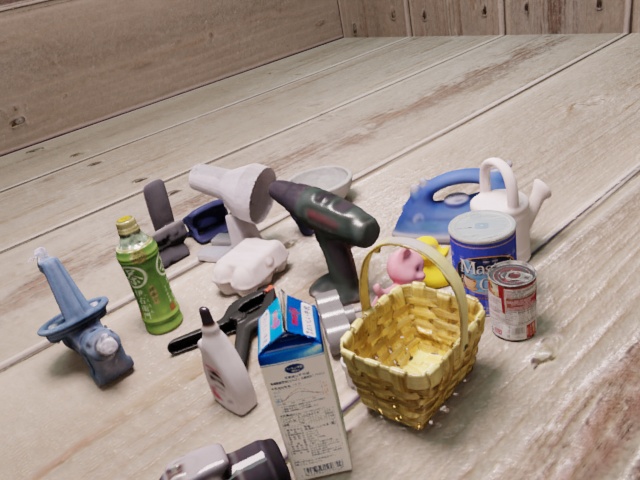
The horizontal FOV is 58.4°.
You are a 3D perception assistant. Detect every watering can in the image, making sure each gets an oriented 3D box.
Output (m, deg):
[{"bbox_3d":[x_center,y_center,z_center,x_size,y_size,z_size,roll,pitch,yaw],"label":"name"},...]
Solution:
[{"bbox_3d":[0.322,-0.056,1.010,0.173,0.194,0.100,-29,32,-29],"label":"watering can"}]

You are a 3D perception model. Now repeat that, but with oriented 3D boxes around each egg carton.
[{"bbox_3d":[-0.134,0.052,1.124,0.107,0.069,0.150,7,33,32],"label":"egg carton"}]

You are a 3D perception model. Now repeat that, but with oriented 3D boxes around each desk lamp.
[{"bbox_3d":[-0.182,-0.060,1.199,0.202,0.214,0.118,2,31,26],"label":"desk lamp"}]

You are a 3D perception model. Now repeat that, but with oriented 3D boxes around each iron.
[{"bbox_3d":[0.263,-0.077,1.131,0.258,0.142,0.118,-6,28,12],"label":"iron"}]

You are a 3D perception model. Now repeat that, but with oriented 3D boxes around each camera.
[{"bbox_3d":[-0.099,0.283,0.641,0.137,0.101,0.142,-22,29,-18],"label":"camera"}]

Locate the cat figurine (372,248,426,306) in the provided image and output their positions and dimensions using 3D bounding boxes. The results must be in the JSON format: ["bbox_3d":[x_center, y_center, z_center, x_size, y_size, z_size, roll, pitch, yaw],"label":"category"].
[{"bbox_3d":[0.129,0.066,0.940,0.067,0.118,0.128,16,38,42],"label":"cat figurine"}]

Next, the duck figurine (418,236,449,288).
[{"bbox_3d":[0.184,0.034,1.014,0.104,0.086,0.078,1,30,23],"label":"duck figurine"}]

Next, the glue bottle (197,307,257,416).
[{"bbox_3d":[-0.141,0.164,0.803,0.077,0.173,0.037,13,37,39],"label":"glue bottle"}]

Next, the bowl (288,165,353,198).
[{"bbox_3d":[0.002,-0.115,1.380,0.167,0.075,0.167,-9,28,5],"label":"bowl"}]

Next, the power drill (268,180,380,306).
[{"bbox_3d":[0.009,0.004,1.007,0.228,0.209,0.076,14,37,40],"label":"power drill"}]

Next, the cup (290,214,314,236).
[{"bbox_3d":[-0.028,-0.052,1.250,0.091,0.095,0.118,-1,29,20],"label":"cup"}]

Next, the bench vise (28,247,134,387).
[{"bbox_3d":[-0.387,0.116,0.942,0.206,0.220,0.122,5,32,30],"label":"bench vise"}]

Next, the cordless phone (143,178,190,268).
[{"bbox_3d":[-0.373,-0.031,1.252,0.093,0.185,0.148,12,36,38],"label":"cordless phone"}]

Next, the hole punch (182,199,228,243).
[{"bbox_3d":[-0.270,-0.056,1.359,0.109,0.091,0.100,-27,31,-26],"label":"hole punch"}]
